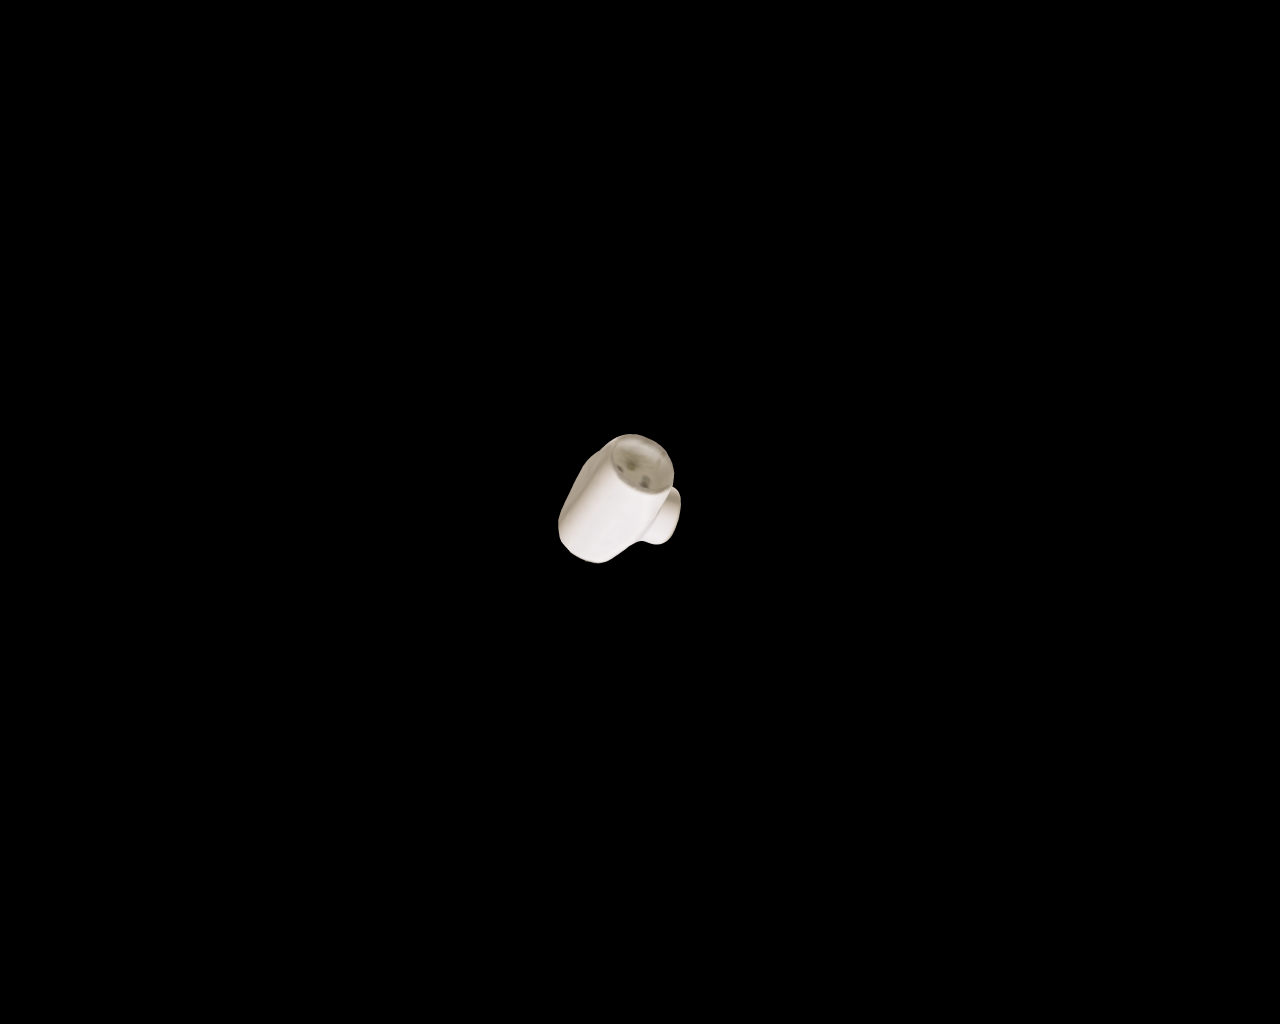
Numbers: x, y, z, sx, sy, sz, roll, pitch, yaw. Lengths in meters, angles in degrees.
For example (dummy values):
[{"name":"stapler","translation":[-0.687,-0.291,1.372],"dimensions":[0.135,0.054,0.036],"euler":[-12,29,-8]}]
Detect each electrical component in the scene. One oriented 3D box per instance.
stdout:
[{"name":"electrical component","translation":[0.001,-0.003,0.650],"dimensions":[0.079,0.044,0.077],"euler":[17,-41,-21]}]
